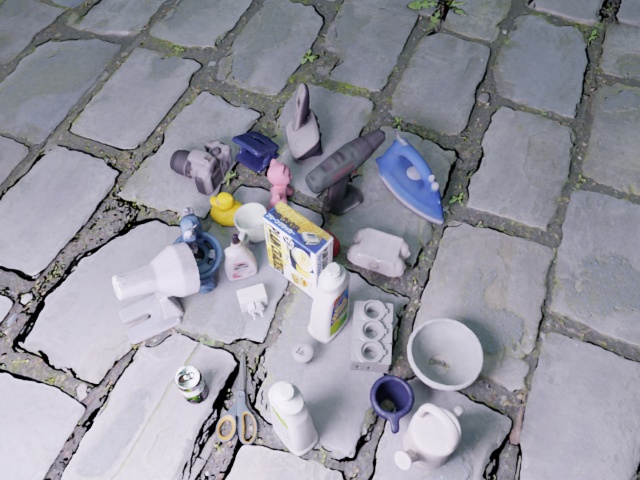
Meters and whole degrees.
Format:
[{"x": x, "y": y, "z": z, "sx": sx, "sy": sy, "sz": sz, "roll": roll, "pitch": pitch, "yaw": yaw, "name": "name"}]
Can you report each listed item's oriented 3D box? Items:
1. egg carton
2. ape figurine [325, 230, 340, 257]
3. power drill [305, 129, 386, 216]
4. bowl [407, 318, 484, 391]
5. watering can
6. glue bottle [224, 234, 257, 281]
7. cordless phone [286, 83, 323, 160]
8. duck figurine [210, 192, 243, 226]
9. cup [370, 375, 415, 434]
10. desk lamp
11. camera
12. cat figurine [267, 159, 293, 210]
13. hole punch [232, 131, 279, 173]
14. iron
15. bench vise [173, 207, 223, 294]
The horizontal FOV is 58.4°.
[{"x": 0.146, "y": 0.032, "z": 1.422, "sx": 0.150, "sy": 0.069, "sz": 0.107, "roll": 17, "pitch": 59, "yaw": 11, "name": "egg carton"}, {"x": 0.013, "y": 0.005, "z": 1.425, "sx": 0.076, "sy": 0.092, "sz": 0.078, "roll": 8, "pitch": 57, "yaw": 5, "name": "ape figurine"}, {"x": 0.067, "y": -0.166, "z": 1.467, "sx": 0.230, "sy": 0.208, "sz": 0.075, "roll": -32, "pitch": 62, "yaw": -19, "name": "power drill"}, {"x": 0.272, "y": 0.262, "z": 1.271, "sx": 0.167, "sy": 0.075, "sz": 0.167, "roll": 0, "pitch": 57, "yaw": 0, "name": "bowl"}, {"x": 0.220, "y": 0.384, "z": 1.120, "sx": 0.100, "sy": 0.194, "sz": 0.173, "roll": 25, "pitch": 60, "yaw": 15, "name": "watering can"}, {"x": -0.193, "y": 0.036, "z": 1.355, "sx": 0.078, "sy": 0.173, "sz": 0.037, "roll": -18, "pitch": 59, "yaw": -11, "name": "glue bottle"}, {"x": -0.044, "y": -0.327, "z": 1.584, "sx": 0.094, "sy": 0.185, "sz": 0.147, "roll": -12, "pitch": 58, "yaw": -8, "name": "cordless phone"}, {"x": -0.237, "y": -0.088, "z": 1.487, "sx": 0.104, "sy": 0.086, "sz": 0.077, "roll": 10, "pitch": 57, "yaw": 6, "name": "duck figurine"}, {"x": 0.149, "y": 0.354, "z": 1.198, "sx": 0.091, "sy": 0.095, "sz": 0.117, "roll": -3, "pitch": 57, "yaw": -2, "name": "cup"}, {"x": -0.363, "y": 0.116, "z": 1.278, "sx": 0.203, "sy": 0.214, "sz": 0.117, "roll": -26, "pitch": 61, "yaw": -16, "name": "desk lamp"}, {"x": -0.329, "y": -0.217, "z": 1.561, "sx": 0.136, "sy": 0.101, "sz": 0.143, "roll": 20, "pitch": 59, "yaw": 12, "name": "camera"}, {"x": -0.107, "y": -0.147, "z": 1.507, "sx": 0.067, "sy": 0.118, "sz": 0.128, "roll": 2, "pitch": 57, "yaw": 1, "name": "cat figurine"}, {"x": -0.179, "y": -0.261, "z": 1.597, "sx": 0.108, "sy": 0.091, "sz": 0.101, "roll": 33, "pitch": 63, "yaw": 19, "name": "hole punch"}, {"x": 0.257, "y": -0.170, "z": 1.512, "sx": 0.119, "sy": 0.141, "sz": 0.257, "roll": -27, "pitch": 61, "yaw": -17, "name": "iron"}, {"x": -0.311, "y": -0.001, "z": 1.350, "sx": 0.122, "sy": 0.220, "sz": 0.207, "roll": -29, "pitch": 62, "yaw": -18, "name": "bench vise"}]
